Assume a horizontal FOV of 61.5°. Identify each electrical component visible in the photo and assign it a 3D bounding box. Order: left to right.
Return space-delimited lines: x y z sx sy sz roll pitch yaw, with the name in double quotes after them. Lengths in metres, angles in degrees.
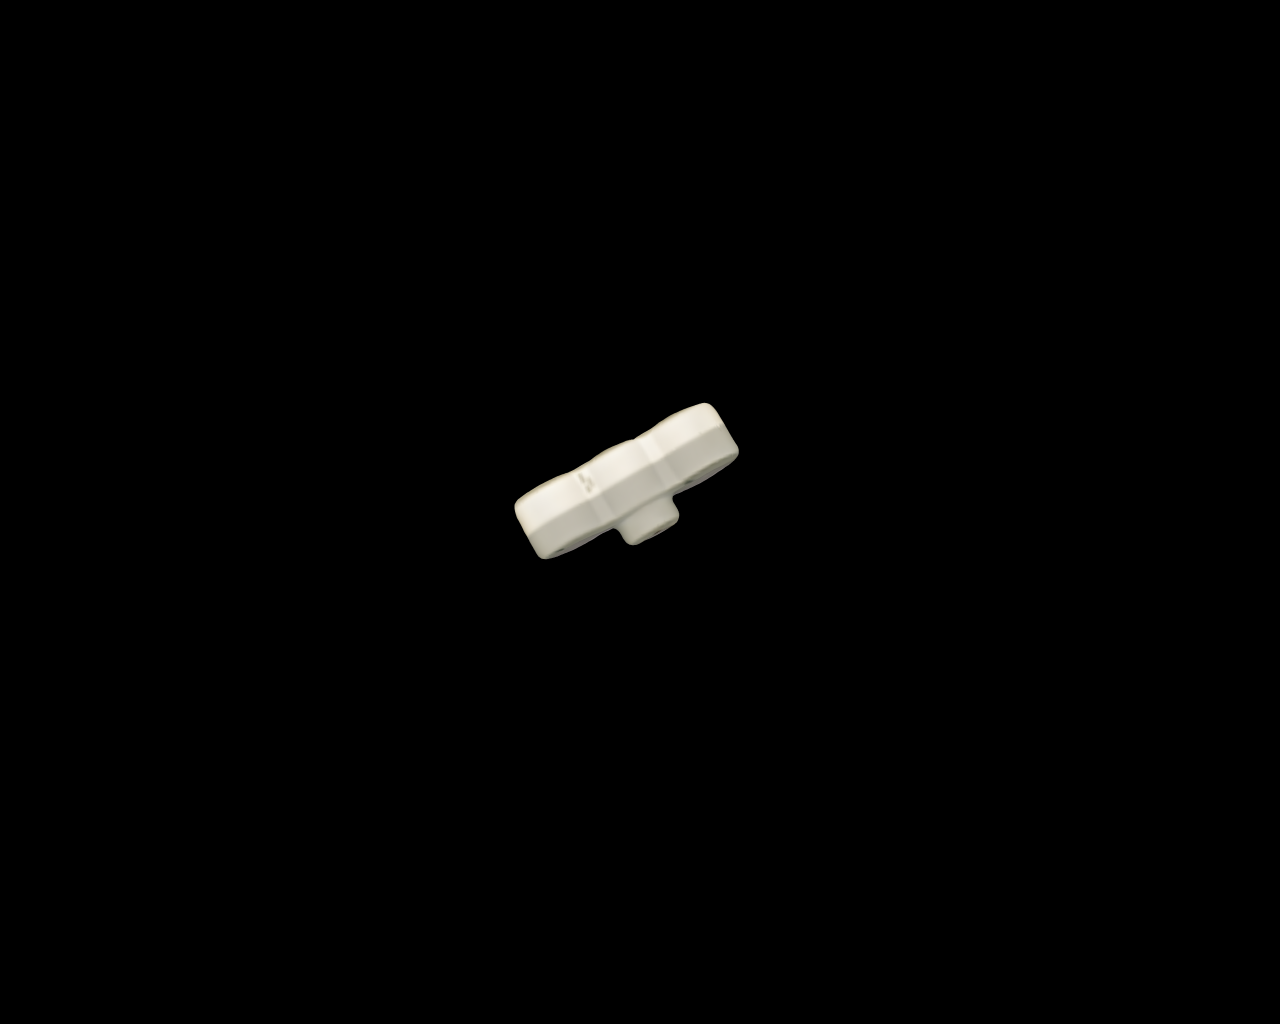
0.001 -0.003 0.650 0.138 0.073 0.052 -28 -7 -4 "electrical component"
